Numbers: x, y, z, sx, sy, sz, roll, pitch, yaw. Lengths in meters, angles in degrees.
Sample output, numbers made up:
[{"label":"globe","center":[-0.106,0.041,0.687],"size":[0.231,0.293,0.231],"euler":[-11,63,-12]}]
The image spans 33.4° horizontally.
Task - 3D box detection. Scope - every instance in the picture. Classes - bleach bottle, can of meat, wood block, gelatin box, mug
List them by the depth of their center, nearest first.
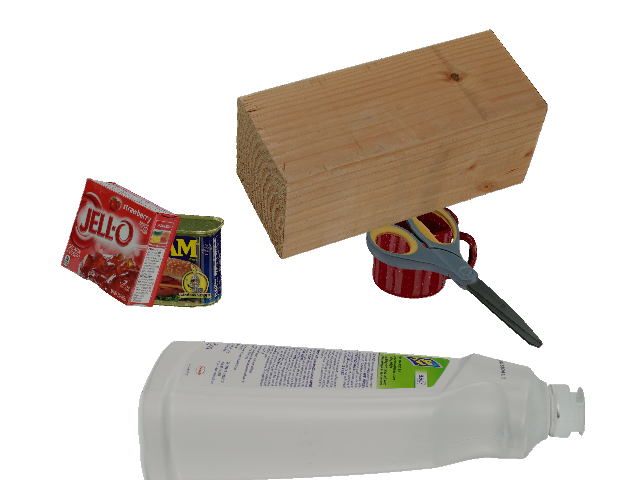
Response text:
[{"label":"bleach bottle","center":[0.027,0.101,0.627],"size":[0.251,0.068,0.102],"euler":[0,18,5]},{"label":"wood block","center":[0.050,-0.073,0.790],"size":[0.205,0.091,0.090],"euler":[-17,-33,-17]},{"label":"gelatin box","center":[-0.153,0.001,0.809],"size":[0.089,0.073,0.030],"euler":[26,10,38]},{"label":"can of meat","center":[-0.151,0.020,1.097],"size":[0.102,0.084,0.057],"euler":[4,17,9]},{"label":"mug","center":[0.111,0.012,1.161],"size":[0.117,0.081,0.093],"euler":[7,26,7]}]

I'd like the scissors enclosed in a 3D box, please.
[{"label":"scissors","center":[0.107,0.032,0.938],"size":[0.096,0.016,0.202],"euler":[-13,44,-12]}]
